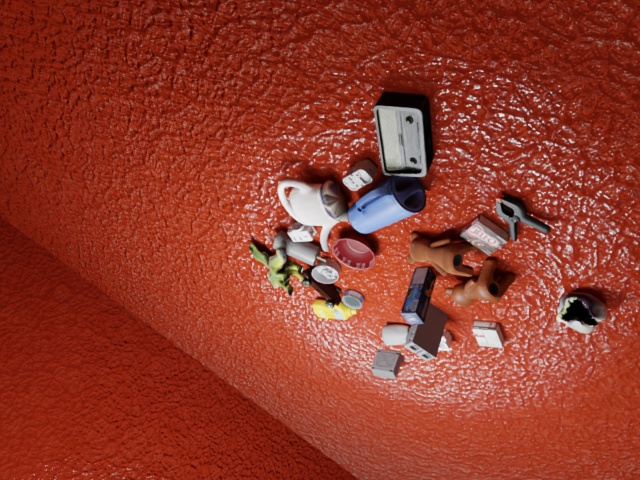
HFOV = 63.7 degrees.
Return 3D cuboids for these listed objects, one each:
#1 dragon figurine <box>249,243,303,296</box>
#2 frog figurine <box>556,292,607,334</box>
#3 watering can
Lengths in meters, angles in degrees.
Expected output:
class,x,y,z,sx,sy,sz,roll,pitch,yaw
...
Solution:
class,x,y,z,sx,sy,sz,roll,pitch,yaw
dragon figurine,-0.190,0.091,2.010,0.244,0.124,0.401,26,154,25
frog figurine,0.805,0.222,1.574,0.136,0.124,0.159,-21,158,35
watering can,0.005,-0.086,1.707,0.223,0.106,0.342,-7,136,39
